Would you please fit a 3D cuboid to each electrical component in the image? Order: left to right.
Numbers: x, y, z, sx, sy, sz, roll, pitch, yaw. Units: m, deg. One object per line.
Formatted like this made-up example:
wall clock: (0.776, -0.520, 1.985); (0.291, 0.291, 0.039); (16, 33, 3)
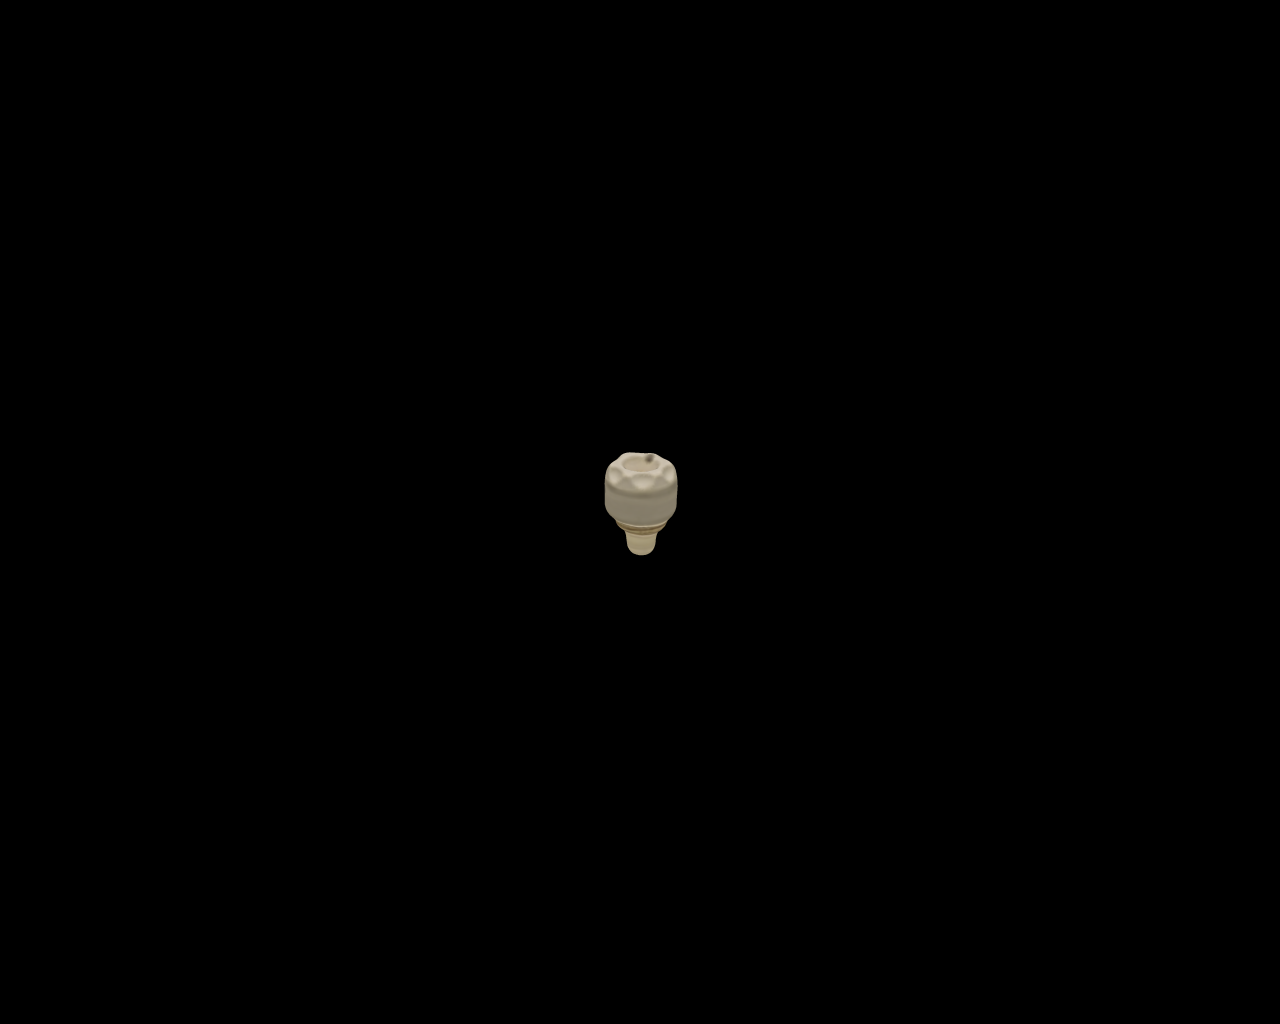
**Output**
electrical component: (0.001, -0.003, 0.650); (0.043, 0.062, 0.043); (0, 27, 0)
